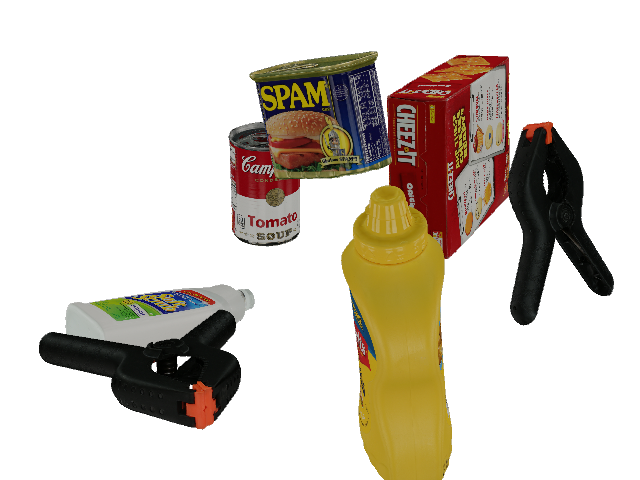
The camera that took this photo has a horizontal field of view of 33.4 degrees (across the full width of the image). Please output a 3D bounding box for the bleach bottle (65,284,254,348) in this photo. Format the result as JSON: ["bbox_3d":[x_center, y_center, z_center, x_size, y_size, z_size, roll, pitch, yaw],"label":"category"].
[{"bbox_3d":[-0.200,0.099,1.405,0.250,0.068,0.103,-13,28,-39],"label":"bleach bottle"}]

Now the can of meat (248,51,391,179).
[{"bbox_3d":[0.001,-0.093,0.808,0.102,0.084,0.057,2,20,43],"label":"can of meat"}]

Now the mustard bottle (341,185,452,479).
[{"bbox_3d":[0.046,0.050,0.628,0.058,0.191,0.096,-6,38,1],"label":"mustard bottle"}]

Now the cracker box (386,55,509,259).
[{"bbox_3d":[0.138,-0.095,1.123,0.072,0.164,0.213,6,22,25],"label":"cracker box"}]

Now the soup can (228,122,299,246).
[{"bbox_3d":[-0.053,-0.054,1.021,0.068,0.102,0.068,0,26,0],"label":"soup can"}]

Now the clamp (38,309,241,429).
[{"bbox_3d":[-0.109,0.093,0.817,0.164,0.036,0.210,-9,14,-28],"label":"clamp"}]

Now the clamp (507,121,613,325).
[{"bbox_3d":[0.193,-0.012,0.919,0.120,0.171,0.039,-26,11,-39],"label":"clamp"}]
